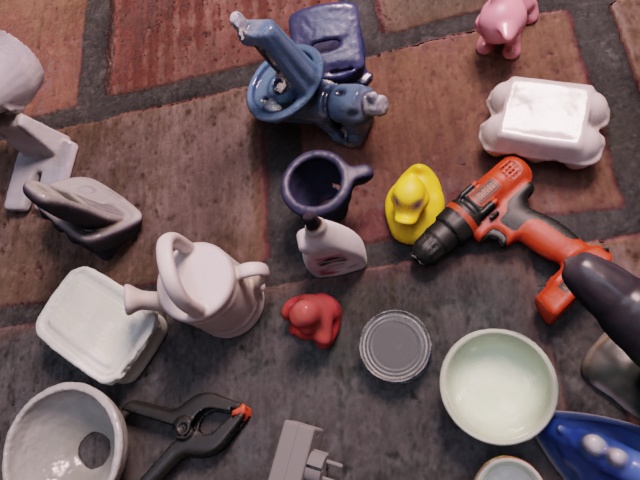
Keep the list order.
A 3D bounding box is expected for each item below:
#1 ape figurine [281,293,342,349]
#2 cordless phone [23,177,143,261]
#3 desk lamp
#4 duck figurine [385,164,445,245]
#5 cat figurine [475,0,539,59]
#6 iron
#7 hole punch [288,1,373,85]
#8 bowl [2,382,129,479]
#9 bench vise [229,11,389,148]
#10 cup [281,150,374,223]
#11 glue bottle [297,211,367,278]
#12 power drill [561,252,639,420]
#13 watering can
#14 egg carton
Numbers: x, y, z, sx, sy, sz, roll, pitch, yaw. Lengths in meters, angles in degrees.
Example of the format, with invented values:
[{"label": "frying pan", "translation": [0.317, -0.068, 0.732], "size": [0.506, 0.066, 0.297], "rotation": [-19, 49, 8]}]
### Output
[{"label": "ape figurine", "translation": [-0.013, 0.095, 0.700], "size": [0.076, 0.092, 0.077], "rotation": [-33, 66, 1]}, {"label": "cordless phone", "translation": [-0.349, -0.056, 0.790], "size": [0.147, 0.185, 0.094], "rotation": [30, 80, 22]}, {"label": "desk lamp", "translation": [-0.462, -0.172, 0.845], "size": [0.117, 0.214, 0.203], "rotation": [0, 71, 15]}, {"label": "duck figurine", "translation": [0.117, -0.055, 0.723], "size": [0.077, 0.086, 0.104], "rotation": [10, 74, 18]}, {"label": "cat figurine", "translation": [0.248, -0.305, 0.761], "size": [0.067, 0.118, 0.128], "rotation": [20, 77, 20]}, {"label": "iron", "translation": [0.320, 0.236, 0.537], "size": [0.257, 0.142, 0.119], "rotation": [29, 80, 22]}, {"label": "hole punch", "translation": [0.015, -0.276, 0.826], "size": [0.108, 0.091, 0.101], "rotation": [-7, 69, 12]}, {"label": "bowl", "translation": [-0.306, 0.268, 0.724], "size": [0.167, 0.075, 0.167], "rotation": [-5, 70, 13]}, {"label": "bench vise", "translation": [-0.017, -0.218, 0.743], "size": [0.207, 0.220, 0.121], "rotation": [-1, 71, 14]}, {"label": "cup", "translation": [0.017, -0.062, 0.747], "size": [0.117, 0.095, 0.091], "rotation": [-15, 68, 9]}, {"label": "glue bottle", "translation": [0.006, 0.002, 0.684], "size": [0.078, 0.173, 0.037], "rotation": [-17, 67, 9]}, {"label": "power drill", "translation": [0.319, 0.114, 0.544], "size": [0.229, 0.209, 0.076], "rotation": [38, 84, 23]}, {"label": "watering can", "translation": [-0.152, 0.058, 0.693], "size": [0.173, 0.194, 0.100], "rotation": [-36, 66, 0]}, {"label": "egg carton", "translation": [0.281, -0.147, 0.723], "size": [0.150, 0.069, 0.107], "rotation": [12, 74, 18]}]
